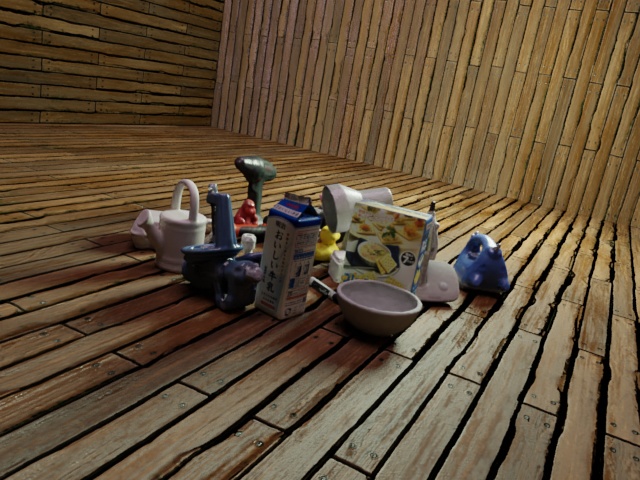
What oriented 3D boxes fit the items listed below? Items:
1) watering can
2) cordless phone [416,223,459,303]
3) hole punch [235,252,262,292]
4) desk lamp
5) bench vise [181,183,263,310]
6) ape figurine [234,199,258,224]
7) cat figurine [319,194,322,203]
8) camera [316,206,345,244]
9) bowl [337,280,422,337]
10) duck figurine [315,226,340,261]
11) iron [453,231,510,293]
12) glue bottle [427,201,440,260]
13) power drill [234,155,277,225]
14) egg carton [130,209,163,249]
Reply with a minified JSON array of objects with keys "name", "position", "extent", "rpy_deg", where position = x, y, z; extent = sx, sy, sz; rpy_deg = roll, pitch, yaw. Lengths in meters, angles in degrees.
[{"name":"watering can","position":[-0.301,-0.034,1.231],"extent":[0.100,0.194,0.173],"rpy_deg":[18,17,26]},{"name":"cordless phone","position":[0.255,0.050,1.306],"extent":[0.148,0.185,0.094],"rpy_deg":[4,17,-21]},{"name":"hole punch","position":[-0.130,0.055,1.220],"extent":[0.109,0.091,0.100],"rpy_deg":[1,18,-29]},{"name":"desk lamp","position":[0.096,-0.034,1.449],"extent":[0.204,0.213,0.117],"rpy_deg":[4,17,-20]},{"name":"bench vise","position":[-0.176,0.010,1.108],"extent":[0.206,0.220,0.122],"rpy_deg":[16,17,22]},{"name":"ape figurine","position":[-0.206,-0.068,1.605],"extent":[0.078,0.092,0.075],"rpy_deg":[-3,20,-39]},{"name":"cat figurine","position":[0.048,-0.103,1.840],"extent":[0.067,0.118,0.127],"rpy_deg":[-1,19,-35]},{"name":"camera","position":[0.029,-0.048,1.663],"extent":[0.143,0.101,0.137],"rpy_deg":[9,16,-3]},{"name":"bowl","position":[0.108,0.139,1.102],"extent":[0.167,0.075,0.167],"rpy_deg":[9,16,-2]},{"name":"duck figurine","position":[0.014,0.005,1.495],"extent":[0.105,0.086,0.077],"rpy_deg":[-6,22,-45]},{"name":"iron","position":[0.417,0.045,1.508],"extent":[0.118,0.141,0.258],"rpy_deg":[8,16,-6]},{"name":"glue bottle","position":[0.306,-0.026,1.630],"extent":[0.078,0.173,0.037],"rpy_deg":[7,16,-11]},{"name":"power drill","position":[-0.197,-0.147,1.672],"extent":[0.075,0.208,0.230],"rpy_deg":[14,16,14]},{"name":"egg carton","position":[-0.391,-0.025,1.375],"extent":[0.107,0.069,0.150],"rpy_deg":[7,16,-10]}]
